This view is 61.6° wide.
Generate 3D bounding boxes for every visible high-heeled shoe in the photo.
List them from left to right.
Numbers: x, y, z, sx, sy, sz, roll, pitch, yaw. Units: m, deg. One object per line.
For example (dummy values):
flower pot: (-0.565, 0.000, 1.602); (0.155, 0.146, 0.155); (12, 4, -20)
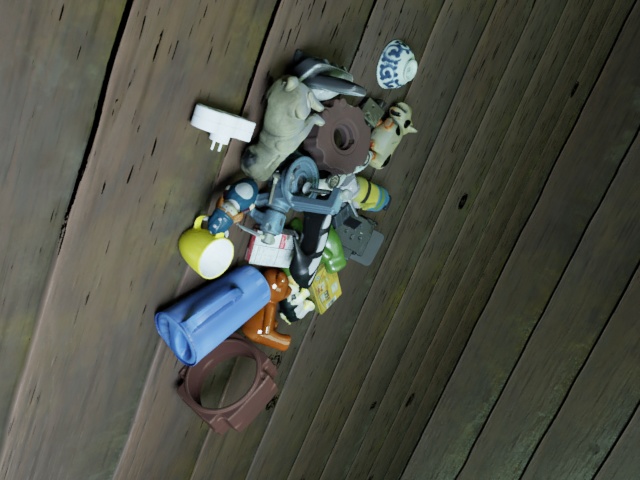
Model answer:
high-heeled shoe: (-0.003, -0.004, 1.274); (0.249, 0.086, 0.145); (-51, 136, -43)

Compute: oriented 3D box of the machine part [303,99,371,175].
machine part: (0.044, -0.236, 1.240); (0.179, 0.056, 0.179); (-5, 98, -39)

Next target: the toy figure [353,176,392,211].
toy figure: (0.130, -0.127, 1.489); (0.180, 0.082, 0.089); (3, 96, -47)

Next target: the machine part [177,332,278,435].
machine part: (-0.217, 0.331, 1.263); (0.201, 0.201, 0.087); (-46, 143, -20)

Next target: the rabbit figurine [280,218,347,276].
rabbit figurine: (-0.033, 0.030, 1.362); (0.170, 0.121, 0.158); (-26, 132, -20)

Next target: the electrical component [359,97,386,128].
electrical component: (0.124, -0.317, 1.364); (0.078, 0.045, 0.102); (28, 89, -29)

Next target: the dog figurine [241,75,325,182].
dog figurine: (-0.092, -0.216, 1.065); (0.190, 0.121, 0.172); (-52, 152, -10)

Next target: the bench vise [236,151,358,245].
bench vise: (-0.044, -0.087, 1.150); (0.128, 0.241, 0.223); (48, 59, -50)

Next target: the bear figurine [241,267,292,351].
bear figurine: (-0.115, 0.158, 1.336); (0.132, 0.120, 0.195); (22, 96, -37)

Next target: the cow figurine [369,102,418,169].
cow figurine: (0.188, -0.280, 1.441); (0.127, 0.086, 0.195); (32, 86, -52)

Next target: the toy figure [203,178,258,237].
toy figure: (-0.172, -0.068, 1.053); (0.154, 0.064, 0.057); (-60, 161, -48)

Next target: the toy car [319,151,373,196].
toy car: (0.049, -0.179, 1.340); (0.202, 0.074, 0.056); (-38, 138, -30)

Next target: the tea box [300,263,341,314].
tea box: (-0.003, 0.119, 1.510); (0.098, 0.068, 0.169); (-43, 143, -25)

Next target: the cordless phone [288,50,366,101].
cordless phone: (0.036, -0.321, 1.107); (0.146, 0.184, 0.088); (-2, 112, -53)

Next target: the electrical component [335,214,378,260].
electrical component: (0.079, -0.016, 1.478); (0.115, 0.058, 0.134); (25, 94, -20)

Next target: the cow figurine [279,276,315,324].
cow figurine: (-0.080, 0.156, 1.441); (0.098, 0.068, 0.167); (-41, 143, -17)

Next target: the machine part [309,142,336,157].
machine part: (-0.011, -0.199, 1.276); (0.139, 0.039, 0.084); (-52, 152, -14)

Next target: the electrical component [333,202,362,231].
electrical component: (0.052, -0.068, 1.391); (0.075, 0.119, 0.047); (-40, 143, -23)

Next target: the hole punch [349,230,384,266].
hole punch: (0.106, 0.001, 1.568); (0.115, 0.092, 0.142); (26, 97, -26)
